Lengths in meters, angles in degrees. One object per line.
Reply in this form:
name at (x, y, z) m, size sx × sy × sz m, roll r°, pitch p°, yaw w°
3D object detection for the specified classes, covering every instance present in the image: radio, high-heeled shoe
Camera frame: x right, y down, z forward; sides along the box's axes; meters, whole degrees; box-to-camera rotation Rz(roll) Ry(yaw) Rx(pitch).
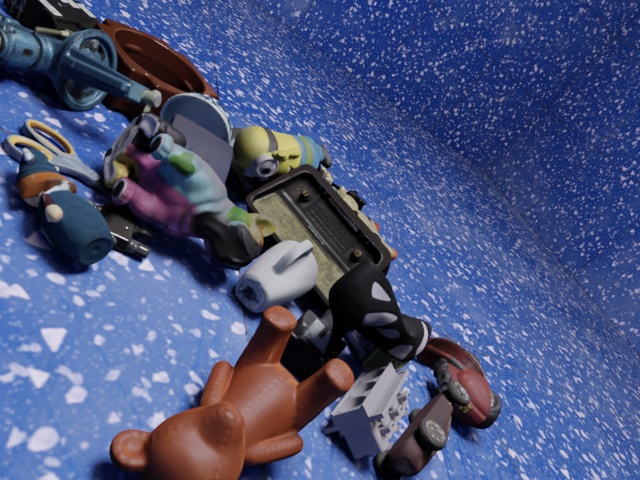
radio at (-0.002, -0.003, 0.839) m, size 0.230 × 0.131 × 0.073 m, roll 51°, pitch -17°, yaw 19°
high-heeled shoe at (0.095, 0.083, 0.693) m, size 0.248 × 0.145 × 0.086 m, roll -1°, pitch 33°, yaw -48°

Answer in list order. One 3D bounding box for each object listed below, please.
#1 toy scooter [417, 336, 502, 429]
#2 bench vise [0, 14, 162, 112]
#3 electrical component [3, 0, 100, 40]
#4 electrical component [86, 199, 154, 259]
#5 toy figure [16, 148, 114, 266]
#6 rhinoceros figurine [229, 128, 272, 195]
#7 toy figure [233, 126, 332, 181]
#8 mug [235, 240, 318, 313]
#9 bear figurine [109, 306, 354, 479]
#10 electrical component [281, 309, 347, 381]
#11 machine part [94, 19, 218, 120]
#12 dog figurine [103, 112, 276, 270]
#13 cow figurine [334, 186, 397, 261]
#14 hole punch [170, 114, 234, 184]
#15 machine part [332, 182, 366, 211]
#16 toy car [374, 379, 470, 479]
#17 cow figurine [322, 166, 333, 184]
toy scooter at (0.213, 0.214, 0.871) m, size 0.135 × 0.075 × 0.184 m, roll 36°, pitch 20°, yaw -13°
bench vise at (-0.337, -0.240, 0.742) m, size 0.241 × 0.128 × 0.223 m, roll 25°, pitch 2°, yaw 9°
electrical component at (-0.446, -0.377, 0.921) m, size 0.115 × 0.058 × 0.134 m, roll 45°, pitch 23°, yaw 5°
electrical component at (-0.243, -0.015, 0.635) m, size 0.094 × 0.021 × 0.063 m, roll 31°, pitch 26°, yaw -25°
toy figure at (-0.282, -0.039, 0.575) m, size 0.058 × 0.064 × 0.155 m, roll -35°, pitch 68°, yaw -28°
rhinoceros figurine at (-0.120, -0.121, 0.949) m, size 0.190 × 0.073 × 0.112 m, roll 42°, pitch 22°, yaw 1°
toy figure at (-0.064, -0.141, 0.897) m, size 0.180 × 0.082 × 0.089 m, roll -9°, pitch 53°, yaw -46°
mug at (-0.055, 0.048, 0.720) m, size 0.081 × 0.109 × 0.107 m, roll 51°, pitch 37°, yaw 4°
bear figurine at (-0.072, 0.153, 0.477) m, size 0.120 × 0.132 × 0.196 m, roll 42°, pitch 16°, yaw 16°
electrical component at (-0.008, 0.132, 0.706) m, size 0.075 × 0.047 × 0.119 m, roll 42°, pitch 23°, yaw 1°
machine part at (-0.298, -0.280, 0.943) m, size 0.201 × 0.087 × 0.201 m, roll 51°, pitch 24°, yaw 22°
dog figurine at (-0.162, -0.050, 0.705) m, size 0.219 × 0.108 × 0.192 m, roll 40°, pitch 5°, yaw -39°
cow figurine at (0.059, -0.026, 1.049) m, size 0.127 × 0.085 × 0.195 m, roll 33°, pitch 21°, yaw -36°
hole punch at (-0.195, -0.111, 0.803) m, size 0.142 × 0.092 × 0.116 m, roll 31°, pitch 28°, yaw -30°
machine part at (0.043, -0.090, 1.160) m, size 0.039 × 0.084 × 0.139 m, roll -18°, pitch 49°, yaw -34°
toy car at (0.139, 0.242, 0.688) m, size 0.053 × 0.089 × 0.202 m, roll 47°, pitch 22°, yaw 16°
cow figurine at (-0.028, -0.138, 1.093) m, size 0.167 × 0.098 × 0.068 m, roll 22°, pitch 23°, yaw -38°
